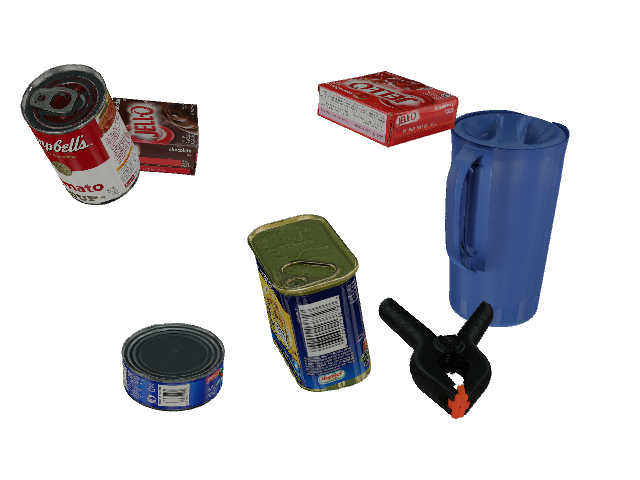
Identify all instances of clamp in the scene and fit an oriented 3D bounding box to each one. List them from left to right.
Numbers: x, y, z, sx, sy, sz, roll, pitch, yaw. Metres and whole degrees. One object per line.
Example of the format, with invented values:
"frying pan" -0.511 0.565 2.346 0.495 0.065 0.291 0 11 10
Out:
"clamp" 0.135 0.109 1.065 0.120 0.039 0.171 -8 36 -9

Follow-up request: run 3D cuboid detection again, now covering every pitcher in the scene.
"pitcher" 0.206 -0.021 1.253 0.149 0.243 0.145 -1 25 -4

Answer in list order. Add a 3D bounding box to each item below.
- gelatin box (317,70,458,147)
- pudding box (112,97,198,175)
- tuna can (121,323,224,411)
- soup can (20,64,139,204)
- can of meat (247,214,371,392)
"gelatin box" 0.053 -0.107 0.847 0.073 0.030 0.089 -17 31 -35
"pudding box" -0.171 -0.107 1.086 0.090 0.039 0.113 5 26 -10
"tuna can" -0.124 0.106 0.898 0.086 0.034 0.086 4 28 -2
"soup can" -0.191 -0.083 0.860 0.068 0.068 0.102 0 -32 9
"can of meat" -0.006 0.042 0.720 0.057 0.084 0.102 -16 27 -11
